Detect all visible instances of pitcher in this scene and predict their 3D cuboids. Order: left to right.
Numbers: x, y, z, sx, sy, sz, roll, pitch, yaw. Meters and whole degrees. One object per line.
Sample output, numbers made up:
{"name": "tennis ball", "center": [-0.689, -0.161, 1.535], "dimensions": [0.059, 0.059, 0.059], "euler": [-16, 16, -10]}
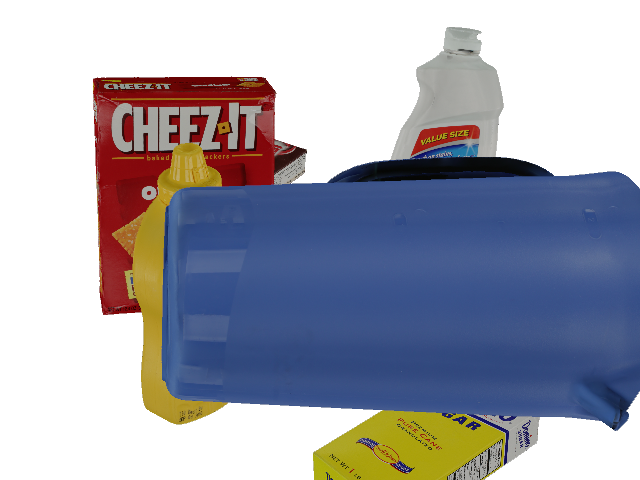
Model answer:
{"name": "pitcher", "center": [0.040, 0.021, 0.561], "dimensions": [0.242, 0.145, 0.149], "euler": [1, -1, -7]}

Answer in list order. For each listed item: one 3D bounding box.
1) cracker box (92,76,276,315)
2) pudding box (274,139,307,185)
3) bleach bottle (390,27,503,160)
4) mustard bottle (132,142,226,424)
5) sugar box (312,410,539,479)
{"name": "cracker box", "center": [-0.128, -0.042, 1.003], "dimensions": [0.164, 0.214, 0.072], "euler": [-2, 21, -14]}
{"name": "pudding box", "center": [-0.082, -0.090, 1.308], "dimensions": [0.090, 0.039, 0.113], "euler": [19, 36, 23]}
{"name": "bleach bottle", "center": [0.097, -0.057, 0.921], "dimensions": [0.102, 0.251, 0.068], "euler": [10, 17, 11]}
{"name": "mustard bottle", "center": [-0.084, 0.024, 0.719], "dimensions": [0.058, 0.192, 0.096], "euler": [22, 37, 31]}
{"name": "sugar box", "center": [0.089, 0.171, 0.884], "dimensions": [0.175, 0.048, 0.093], "euler": [-28, 40, -31]}
